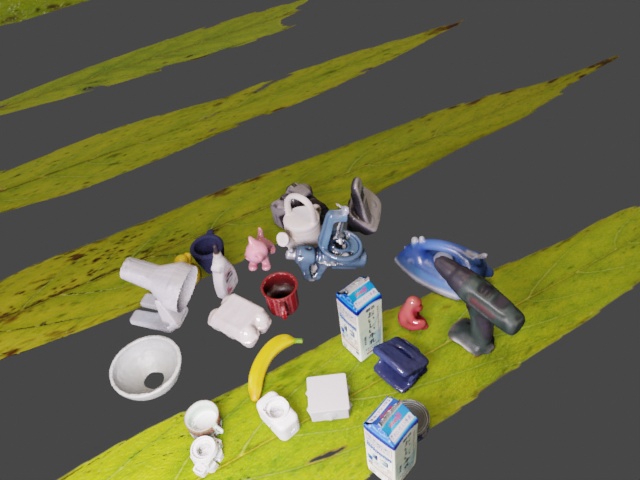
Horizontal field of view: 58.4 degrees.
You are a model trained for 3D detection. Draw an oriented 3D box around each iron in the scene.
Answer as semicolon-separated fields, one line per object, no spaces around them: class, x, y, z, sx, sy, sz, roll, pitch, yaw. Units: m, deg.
iron;0.306;0.048;1.456;0.257;0.142;0.119;19;51;24

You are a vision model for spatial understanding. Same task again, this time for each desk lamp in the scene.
desk lamp;-0.393;0.132;1.411;0.202;0.214;0.118;8;47;15

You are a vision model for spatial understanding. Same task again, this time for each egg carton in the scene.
egg carton;-0.199;0.199;1.422;0.150;0.069;0.107;22;52;26

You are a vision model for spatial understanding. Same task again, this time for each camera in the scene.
camera;-0.051;-0.095;1.669;0.136;0.101;0.143;33;58;33

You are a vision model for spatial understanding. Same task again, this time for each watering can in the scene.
watering can;-0.051;-0.042;1.551;0.100;0.194;0.173;4;47;11

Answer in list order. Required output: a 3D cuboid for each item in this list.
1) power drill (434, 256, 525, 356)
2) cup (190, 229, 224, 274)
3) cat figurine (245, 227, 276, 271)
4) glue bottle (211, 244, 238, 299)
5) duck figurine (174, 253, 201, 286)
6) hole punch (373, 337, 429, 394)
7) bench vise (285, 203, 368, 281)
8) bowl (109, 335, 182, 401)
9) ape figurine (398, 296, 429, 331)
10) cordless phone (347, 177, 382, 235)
power drill;0.347;0.159;1.296;0.076;0.209;0.228;-38;53;-26
cup;-0.301;0.037;1.576;0.091;0.095;0.117;-4;46;3
cat figurine;-0.167;0.023;1.557;0.067;0.118;0.128;0;46;7
glue bottle;-0.254;0.073;1.480;0.037;0.173;0.078;9;48;16
duck figurine;-0.370;0.082;1.547;0.077;0.086;0.104;7;47;14
hole punch;0.181;0.268;1.293;0.101;0.091;0.108;-36;52;-25
bench vise;0.019;0.013;1.472;0.208;0.220;0.121;-23;47;-14
bowl;-0.396;0.310;1.335;0.167;0.075;0.167;-3;46;4
ape figurine;0.225;0.171;1.381;0.076;0.092;0.078;2;46;9
cordless phone;0.121;-0.120;1.613;0.094;0.185;0.147;3;46;10
